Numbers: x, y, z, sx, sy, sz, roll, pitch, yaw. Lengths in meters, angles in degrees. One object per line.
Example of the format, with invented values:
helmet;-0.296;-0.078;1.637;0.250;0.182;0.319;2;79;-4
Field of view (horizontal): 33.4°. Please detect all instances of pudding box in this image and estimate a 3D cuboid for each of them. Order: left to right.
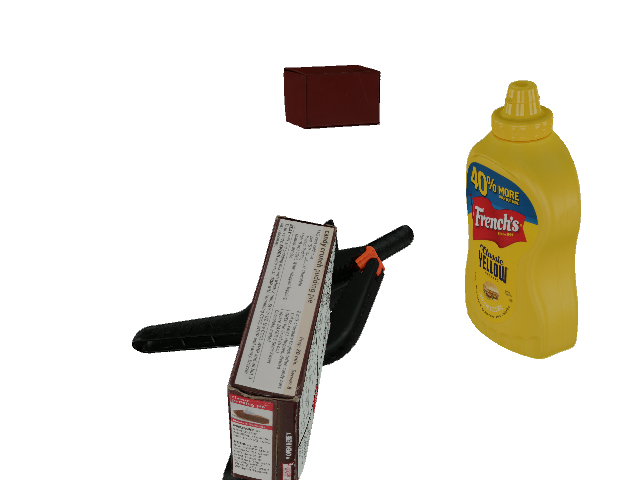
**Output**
pudding box;-0.019;0.058;0.562;0.039;0.113;0.090;7;-40;5

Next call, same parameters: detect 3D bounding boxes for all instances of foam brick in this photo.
foam brick;0.011;-0.134;0.993;0.078;0.051;0.053;-6;18;-23

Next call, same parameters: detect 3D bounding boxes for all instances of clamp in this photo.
clamp;-0.043;0.072;0.846;0.165;0.210;0.036;42;-8;31
clamp;0.034;0.029;1.228;0.120;0.039;0.171;-6;35;28

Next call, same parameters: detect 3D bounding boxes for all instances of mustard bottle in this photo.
mustard bottle;0.140;-0.018;0.748;0.058;0.192;0.096;-16;29;-23
